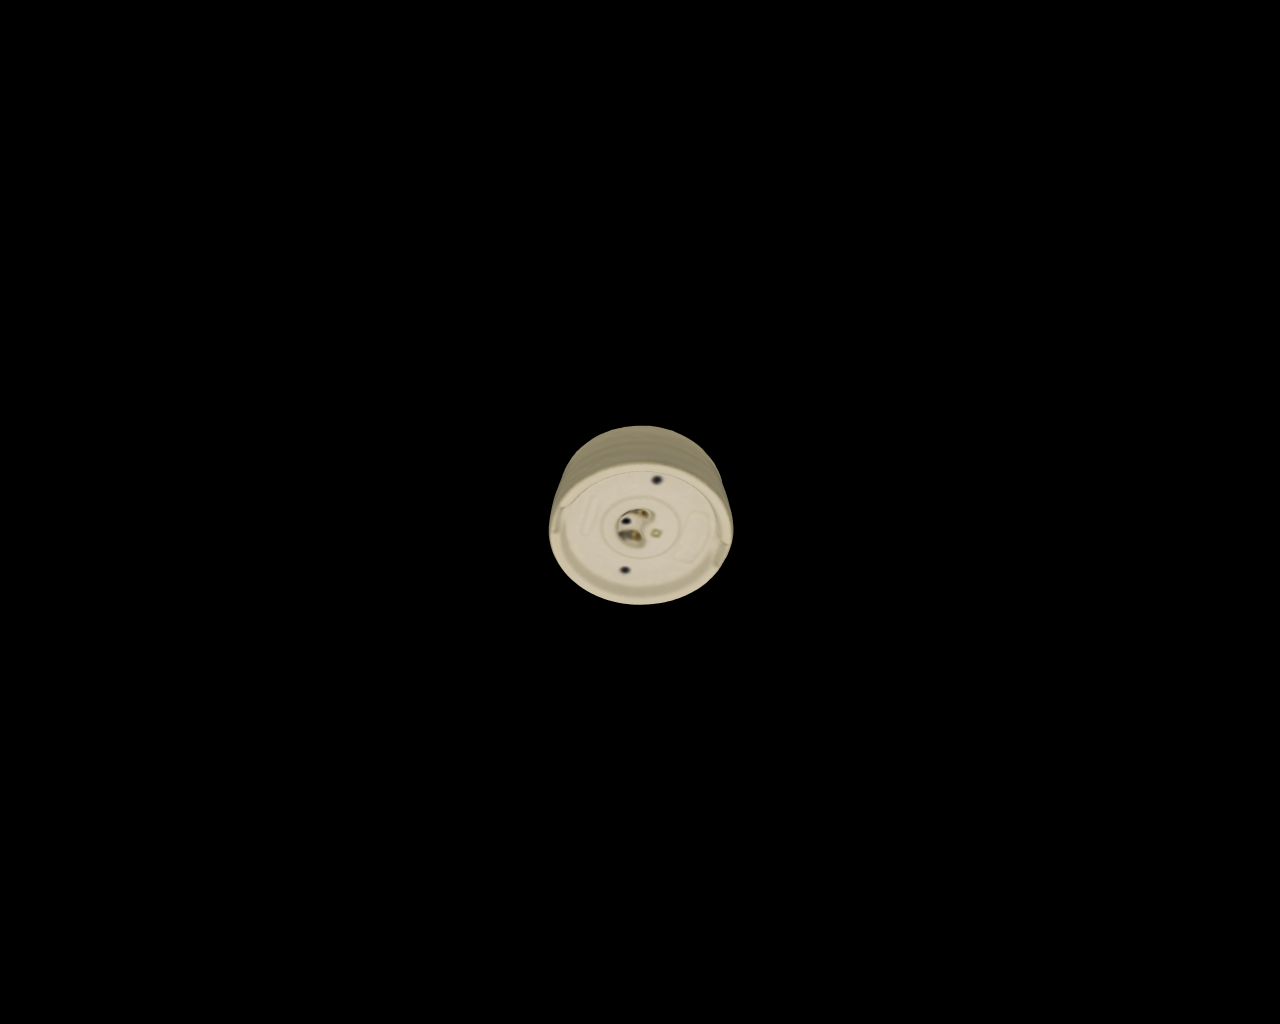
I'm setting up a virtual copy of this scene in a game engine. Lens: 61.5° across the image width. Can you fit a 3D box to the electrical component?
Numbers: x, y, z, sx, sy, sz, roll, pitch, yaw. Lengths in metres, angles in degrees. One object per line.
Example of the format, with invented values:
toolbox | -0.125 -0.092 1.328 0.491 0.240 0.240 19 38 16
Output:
electrical component | 0.001 -0.003 0.650 0.108 0.108 0.060 0 37 0
